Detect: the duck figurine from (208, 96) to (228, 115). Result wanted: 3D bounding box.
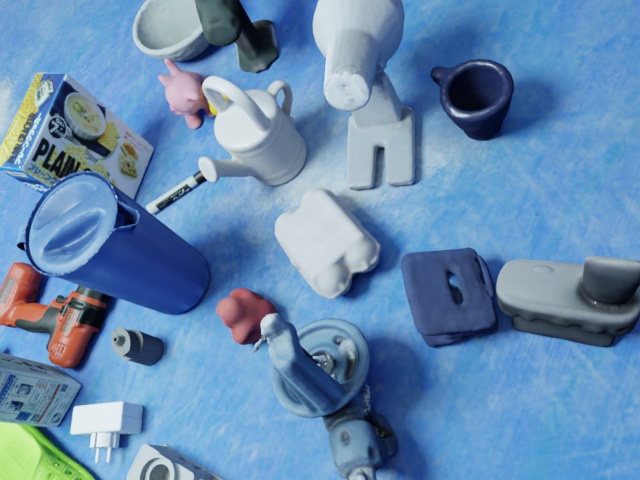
[{"bbox_3d":[-0.143,-0.205,0.909,0.077,0.086,0.104,-33,60,5],"label":"duck figurine"}]

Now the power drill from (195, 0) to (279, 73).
[{"bbox_3d":[-0.145,-0.380,0.914,0.075,0.209,0.229,-19,63,13],"label":"power drill"}]

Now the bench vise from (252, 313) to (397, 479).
[{"bbox_3d":[0.016,0.160,0.616,0.121,0.220,0.207,-43,60,0],"label":"bench vise"}]

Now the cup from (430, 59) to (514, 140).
[{"bbox_3d":[0.200,-0.181,0.761,0.117,0.095,0.092,36,84,30],"label":"cup"}]

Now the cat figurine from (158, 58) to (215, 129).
[{"bbox_3d":[-0.223,-0.247,0.940,0.067,0.118,0.127,-31,61,7],"label":"cat figurine"}]

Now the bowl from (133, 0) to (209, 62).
[{"bbox_3d":[-0.246,-0.381,1.031,0.167,0.075,0.167,-8,66,18],"label":"bowl"}]

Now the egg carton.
[{"bbox_3d":[0.007,0.003,0.773,0.107,0.070,0.150,-42,60,1],"label":"egg carton"}]

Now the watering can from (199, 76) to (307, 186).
[{"bbox_3d":[-0.101,-0.156,0.810,0.100,0.194,0.173,7,71,24],"label":"watering can"}]

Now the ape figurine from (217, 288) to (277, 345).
[{"bbox_3d":[-0.104,0.098,0.762,0.076,0.092,0.078,3,70,23],"label":"ape figurine"}]

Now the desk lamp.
[{"bbox_3d":[0.062,-0.204,0.756,0.117,0.214,0.203,-6,66,19],"label":"desk lamp"}]

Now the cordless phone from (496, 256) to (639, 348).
[{"bbox_3d":[0.257,0.042,0.592,0.147,0.185,0.094,4,70,23],"label":"cordless phone"}]

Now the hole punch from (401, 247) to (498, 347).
[{"bbox_3d":[0.154,0.061,0.678,0.101,0.091,0.108,-17,63,14],"label":"hole punch"}]
